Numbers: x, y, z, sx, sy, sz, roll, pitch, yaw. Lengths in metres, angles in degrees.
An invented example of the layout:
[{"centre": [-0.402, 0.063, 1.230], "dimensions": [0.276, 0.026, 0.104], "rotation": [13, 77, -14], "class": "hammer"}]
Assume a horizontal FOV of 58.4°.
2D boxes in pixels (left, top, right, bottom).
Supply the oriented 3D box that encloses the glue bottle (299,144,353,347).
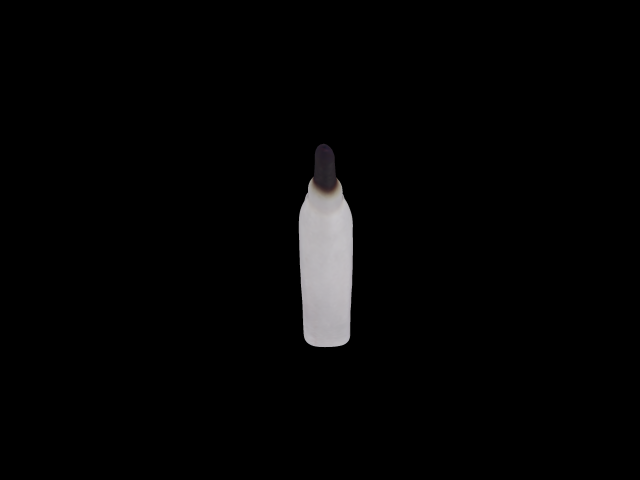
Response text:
[{"centre": [0.004, 0.001, 0.400], "dimensions": [0.037, 0.173, 0.078], "rotation": [-2, 50, -2], "class": "glue bottle"}]
